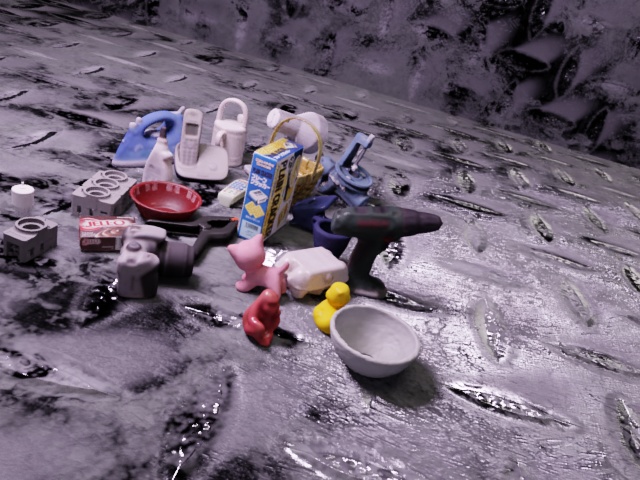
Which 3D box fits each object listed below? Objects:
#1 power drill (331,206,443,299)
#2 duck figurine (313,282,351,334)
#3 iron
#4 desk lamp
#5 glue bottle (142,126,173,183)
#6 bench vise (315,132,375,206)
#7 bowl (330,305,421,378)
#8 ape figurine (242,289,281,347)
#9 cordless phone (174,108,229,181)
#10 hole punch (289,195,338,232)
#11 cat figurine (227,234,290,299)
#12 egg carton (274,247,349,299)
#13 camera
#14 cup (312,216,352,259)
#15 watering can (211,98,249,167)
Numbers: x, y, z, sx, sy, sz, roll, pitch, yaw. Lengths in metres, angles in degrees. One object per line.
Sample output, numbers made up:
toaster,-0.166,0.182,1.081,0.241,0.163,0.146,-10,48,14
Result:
power drill,0.126,0.018,1.230,0.230,0.208,0.075,11,27,-9
duck figurine,0.031,0.125,1.108,0.077,0.086,0.104,14,27,-4
iron,-0.461,-0.289,1.573,0.118,0.141,0.259,27,28,21
desk lamp,-0.094,-0.275,1.667,0.204,0.213,0.117,-6,34,-37
glue bottle,-0.388,-0.194,1.394,0.078,0.173,0.037,26,28,20
bench vise,0.069,-0.218,1.639,0.207,0.220,0.122,23,27,14
bowl,0.091,0.192,1.024,0.167,0.075,0.167,13,27,-6
ape figurine,-0.098,0.130,1.020,0.078,0.092,0.076,-13,38,-44
cordless phone,-0.312,-0.254,1.539,0.148,0.185,0.094,2,30,-25
hole punch,-0.017,-0.079,1.469,0.101,0.091,0.109,22,27,12
cat figurine,-0.121,0.048,1.137,0.127,0.118,0.067,19,27,6
egg carton,-0.016,0.069,1.209,0.151,0.069,0.107,-9,36,-40
camera,-0.307,0.034,1.082,0.137,0.101,0.143,8,28,-16
cup,0.012,0.005,1.319,0.092,0.095,0.117,-11,37,-42
watering can,-0.264,-0.327,1.696,0.101,0.194,0.172,10,27,-11
